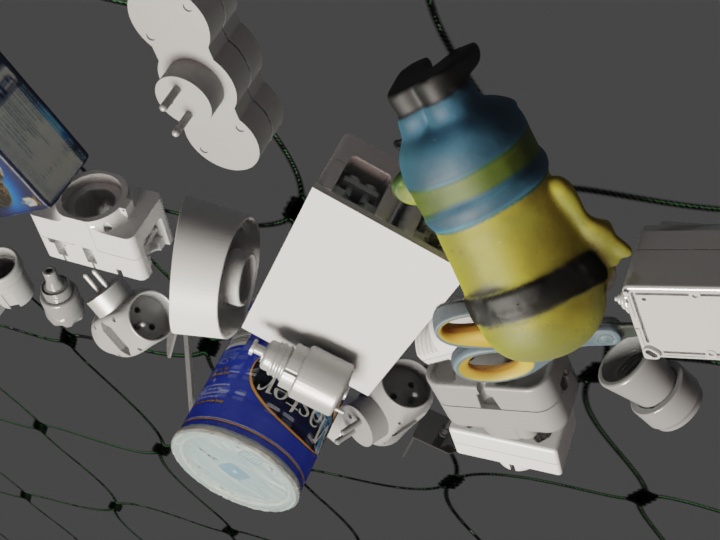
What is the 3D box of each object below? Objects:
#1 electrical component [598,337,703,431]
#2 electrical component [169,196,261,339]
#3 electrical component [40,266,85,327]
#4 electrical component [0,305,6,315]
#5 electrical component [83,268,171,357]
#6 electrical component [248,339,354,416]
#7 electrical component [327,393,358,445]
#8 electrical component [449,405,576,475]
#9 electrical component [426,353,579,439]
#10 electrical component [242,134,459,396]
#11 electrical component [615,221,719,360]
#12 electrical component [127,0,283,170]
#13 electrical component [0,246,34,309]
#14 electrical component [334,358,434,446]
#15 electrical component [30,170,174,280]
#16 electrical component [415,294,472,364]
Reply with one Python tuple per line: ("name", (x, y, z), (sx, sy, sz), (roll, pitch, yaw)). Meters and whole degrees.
("electrical component", (0.193, 0.075, 0.711), (0.055, 0.045, 0.045), (39, 143, -18))
("electrical component", (-0.110, 0.000, 0.768), (0.064, 0.099, 0.099), (12, 142, 10))
("electrical component", (-0.264, 0.021, 0.943), (0.035, 0.035, 0.061), (14, 141, 17))
("electrical component", (-0.383, 0.049, 0.953), (0.062, 0.150, 0.089), (16, 143, 17))
("electrical component", (-0.204, 0.031, 0.909), (0.079, 0.043, 0.077), (52, 145, -15))
("electrical component", (-0.041, 0.071, 0.751), (0.078, 0.040, 0.040), (26, 145, 1))
("electrical component", (-0.036, 0.114, 0.912), (0.065, 0.044, 0.044), (27, 145, 8))
("electrical component", (0.120, 0.129, 0.824), (0.083, 0.047, 0.075), (9, 146, 24))
("electrical component", (0.104, 0.081, 0.769), (0.095, 0.053, 0.059), (0, 137, 33))
("electrical component", (0.000, 0.000, 0.726), (0.105, 0.060, 0.186), (29, 145, -3))
("electrical component", (0.195, 0.010, 0.614), (0.096, 0.061, 0.061), (1, 137, 32))
("electrical component", (-0.096, -0.111, 0.635), (0.052, 0.073, 0.138), (7, 140, 26))
("electrical component", (-0.314, 0.008, 0.955), (0.040, 0.040, 0.046), (14, 149, 17))
("electrical component", (0.013, 0.113, 0.849), (0.043, 0.079, 0.077), (52, 149, 16))
("electrical component", (-0.195, -0.037, 0.812), (0.089, 0.050, 0.055), (14, 143, 17))
("electrical component", (0.070, 0.040, 0.746), (0.043, 0.043, 0.081), (44, 141, -23))
